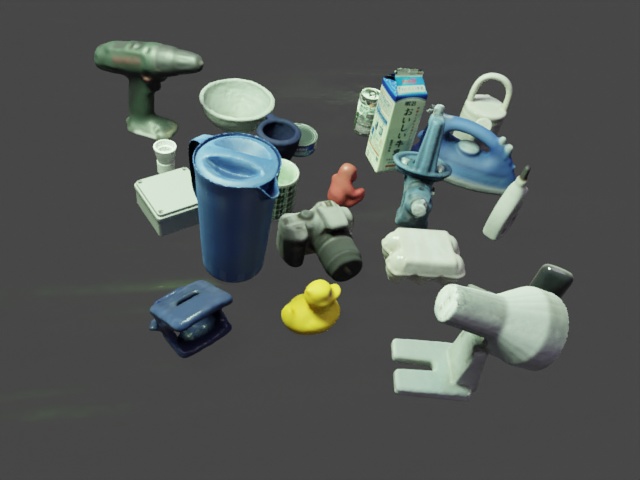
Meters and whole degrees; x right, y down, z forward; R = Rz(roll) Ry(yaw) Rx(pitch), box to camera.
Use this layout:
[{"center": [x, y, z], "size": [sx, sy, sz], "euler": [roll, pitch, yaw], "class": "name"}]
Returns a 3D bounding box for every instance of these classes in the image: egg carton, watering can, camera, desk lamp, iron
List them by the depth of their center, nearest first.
[{"center": [0.229, 0.149, 0.850], "size": [0.203, 0.213, 0.118], "euler": [6, 45, -6], "class": "desk lamp"}, {"center": [0.009, 0.004, 1.025], "size": [0.143, 0.101, 0.136], "euler": [-11, 50, -22], "class": "camera"}, {"center": [0.189, 0.032, 1.058], "size": [0.150, 0.069, 0.107], "euler": [3, 46, -9], "class": "egg carton"}, {"center": [0.334, -0.200, 1.264], "size": [0.258, 0.141, 0.119], "euler": [23, 46, 10], "class": "iron"}, {"center": [0.381, -0.291, 1.325], "size": [0.101, 0.194, 0.172], "euler": [2, 46, -9], "class": "watering can"}]

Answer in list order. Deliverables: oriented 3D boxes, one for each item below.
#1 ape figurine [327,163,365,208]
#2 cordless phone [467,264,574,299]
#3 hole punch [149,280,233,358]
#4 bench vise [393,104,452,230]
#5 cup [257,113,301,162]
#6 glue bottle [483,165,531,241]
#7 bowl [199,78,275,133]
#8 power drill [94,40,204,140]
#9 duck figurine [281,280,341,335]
[{"center": [0.052, -0.114, 1.156], "size": [0.076, 0.092, 0.077], "euler": [-21, 54, -28], "class": "ape figurine"}, {"center": [0.325, 0.087, 0.951], "size": [0.147, 0.185, 0.094], "euler": [23, 46, 11], "class": "cordless phone"}, {"center": [-0.201, 0.110, 0.885], "size": [0.109, 0.091, 0.101], "euler": [-30, 59, -34], "class": "hole punch"}, {"center": [0.216, -0.139, 1.124], "size": [0.121, 0.220, 0.207], "euler": [0, 46, -12], "class": "bench vise"}, {"center": [-0.094, -0.203, 1.209], "size": [0.092, 0.095, 0.117], "euler": [-10, 49, -21], "class": "cup"}, {"center": [0.379, -0.079, 1.133], "size": [0.037, 0.173, 0.078], "euler": [38, 51, 24], "class": "glue bottle"}, {"center": [-0.187, -0.289, 1.288], "size": [0.167, 0.075, 0.167], "euler": [6, 45, -6], "class": "bowl"}, {"center": [-0.347, -0.315, 1.185], "size": [0.229, 0.208, 0.075], "euler": [17, 45, 5], "class": "power drill"}, {"center": [-0.011, 0.102, 0.935], "size": [0.105, 0.086, 0.077], "euler": [-15, 51, -24], "class": "duck figurine"}]
